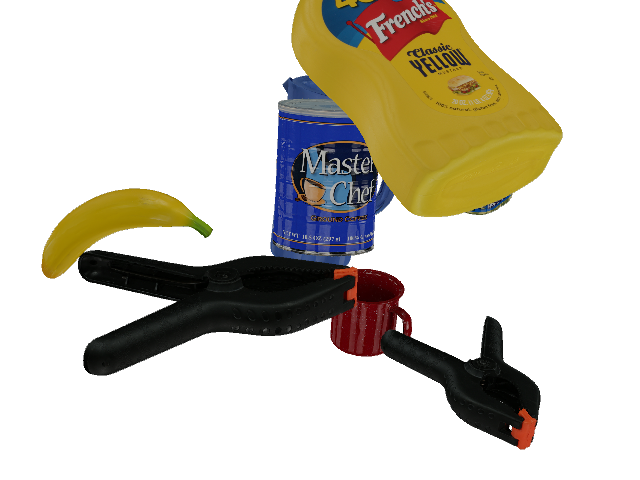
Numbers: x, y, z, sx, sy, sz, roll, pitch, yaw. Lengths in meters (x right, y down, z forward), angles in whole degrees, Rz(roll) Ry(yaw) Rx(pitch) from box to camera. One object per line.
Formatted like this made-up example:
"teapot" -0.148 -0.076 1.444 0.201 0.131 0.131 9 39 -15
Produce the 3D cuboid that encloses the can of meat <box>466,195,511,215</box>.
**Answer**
"can of meat" 0.105 -0.078 0.824 0.057 0.084 0.102 -34 50 -30

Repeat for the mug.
"mug" 0.065 0.096 1.333 0.117 0.081 0.093 21 30 32

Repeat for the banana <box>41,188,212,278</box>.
"banana" -0.200 -0.010 1.011 0.198 0.069 0.037 -13 18 27

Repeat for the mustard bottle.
"mustard bottle" 0.039 -0.102 0.582 0.096 0.192 0.058 -19 -31 -28

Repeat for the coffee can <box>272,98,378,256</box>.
"coffee can" 0.006 -0.064 1.051 0.103 0.140 0.103 3 13 -1

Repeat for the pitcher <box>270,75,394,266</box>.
"pitcher" 0.015 -0.083 1.366 0.144 0.243 0.149 5 21 -15

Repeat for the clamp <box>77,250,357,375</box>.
"clamp" -0.078 0.038 0.779 0.209 0.036 0.165 -7 25 -18

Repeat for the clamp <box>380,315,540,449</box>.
"clamp" 0.144 0.116 0.929 0.120 0.039 0.172 -16 36 -26
